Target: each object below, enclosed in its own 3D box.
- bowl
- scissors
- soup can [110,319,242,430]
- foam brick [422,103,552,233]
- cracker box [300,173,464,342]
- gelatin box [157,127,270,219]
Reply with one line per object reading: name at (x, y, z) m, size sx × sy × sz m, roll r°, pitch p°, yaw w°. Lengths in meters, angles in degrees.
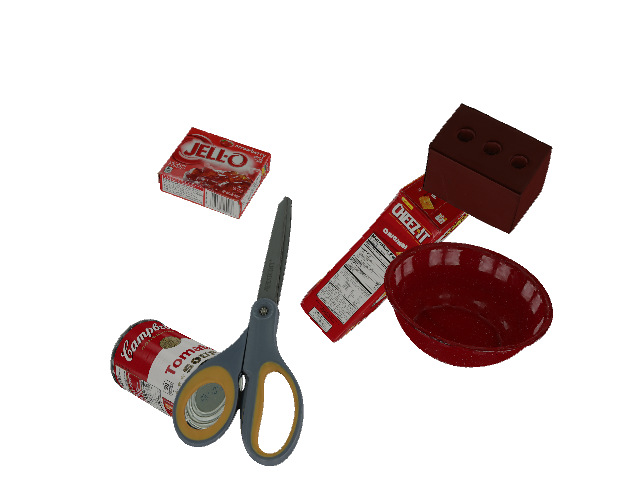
bowl at (0.135, 0.070, 1.017) m, size 0.162 × 0.055 × 0.162 m, roll 7°, pitch 35°, yaw -5°
scissors at (-0.057, 0.061, 0.735) m, size 0.096 × 0.202 × 0.016 m, roll -9°, pitch -32°, yaw 2°
soup can at (-0.125, 0.116, 0.927) m, size 0.102 × 0.068 × 0.068 m, roll 20°, pitch 13°, yaw 40°
foam brick at (0.122, -0.053, 0.786) m, size 0.078 × 0.053 × 0.051 m, roll 29°, pitch -32°, yaw 17°
cracker box at (0.088, 0.007, 1.271) m, size 0.214 × 0.072 × 0.163 m, roll -49°, pitch -8°, yaw 34°
gelatin box at (-0.104, -0.068, 1.047) m, size 0.089 × 0.073 × 0.030 m, roll 20°, pitch -40°, yaw 11°
